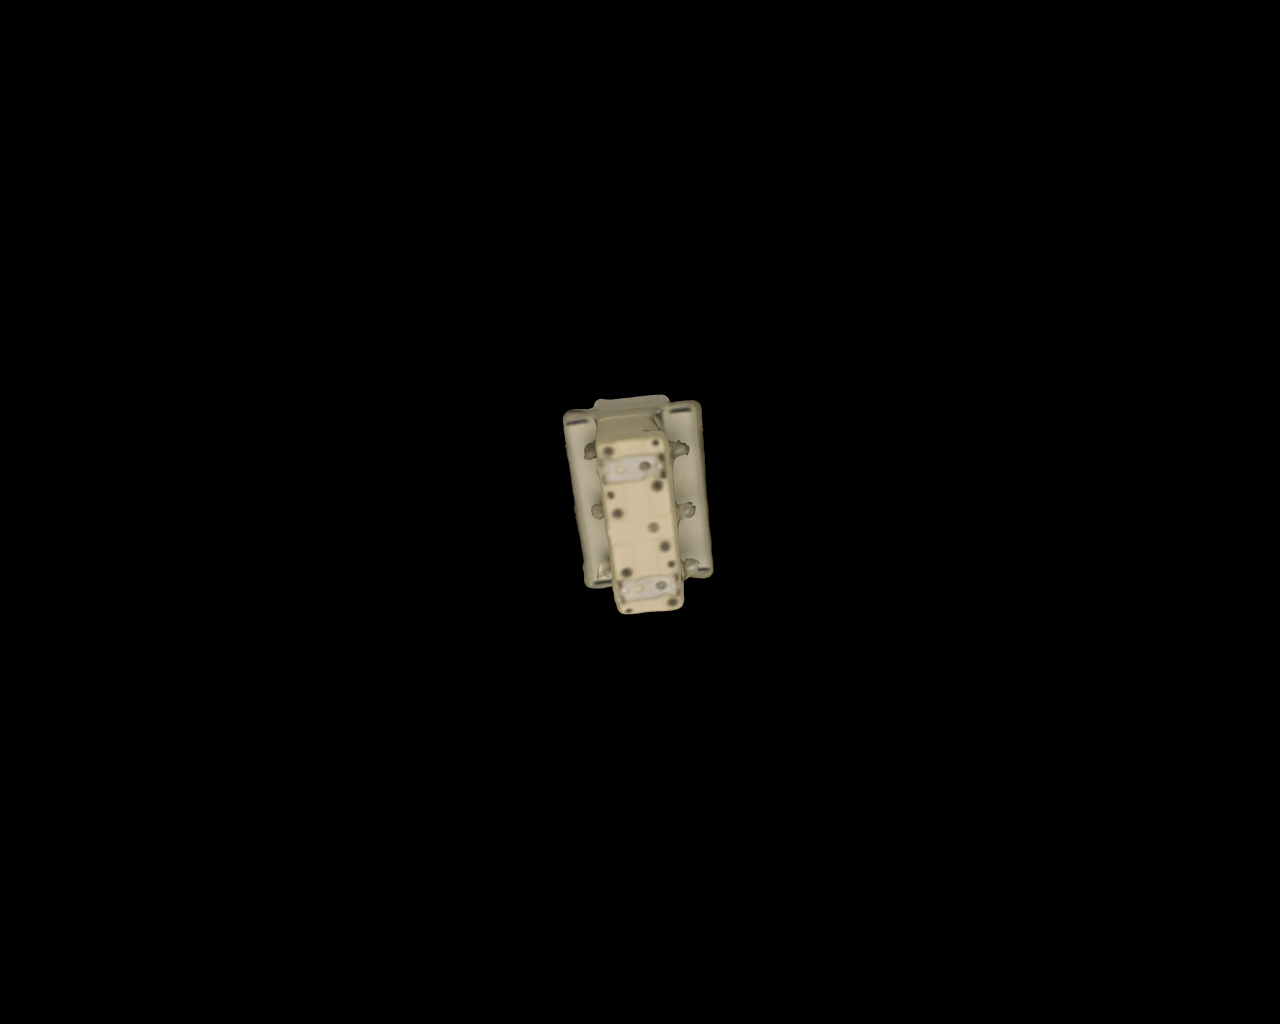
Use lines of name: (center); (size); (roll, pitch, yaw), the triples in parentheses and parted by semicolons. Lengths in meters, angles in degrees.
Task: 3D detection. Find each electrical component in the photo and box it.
electrical component: (0.001, -0.003, 0.650); (0.079, 0.121, 0.063); (-4, 28, 2)
